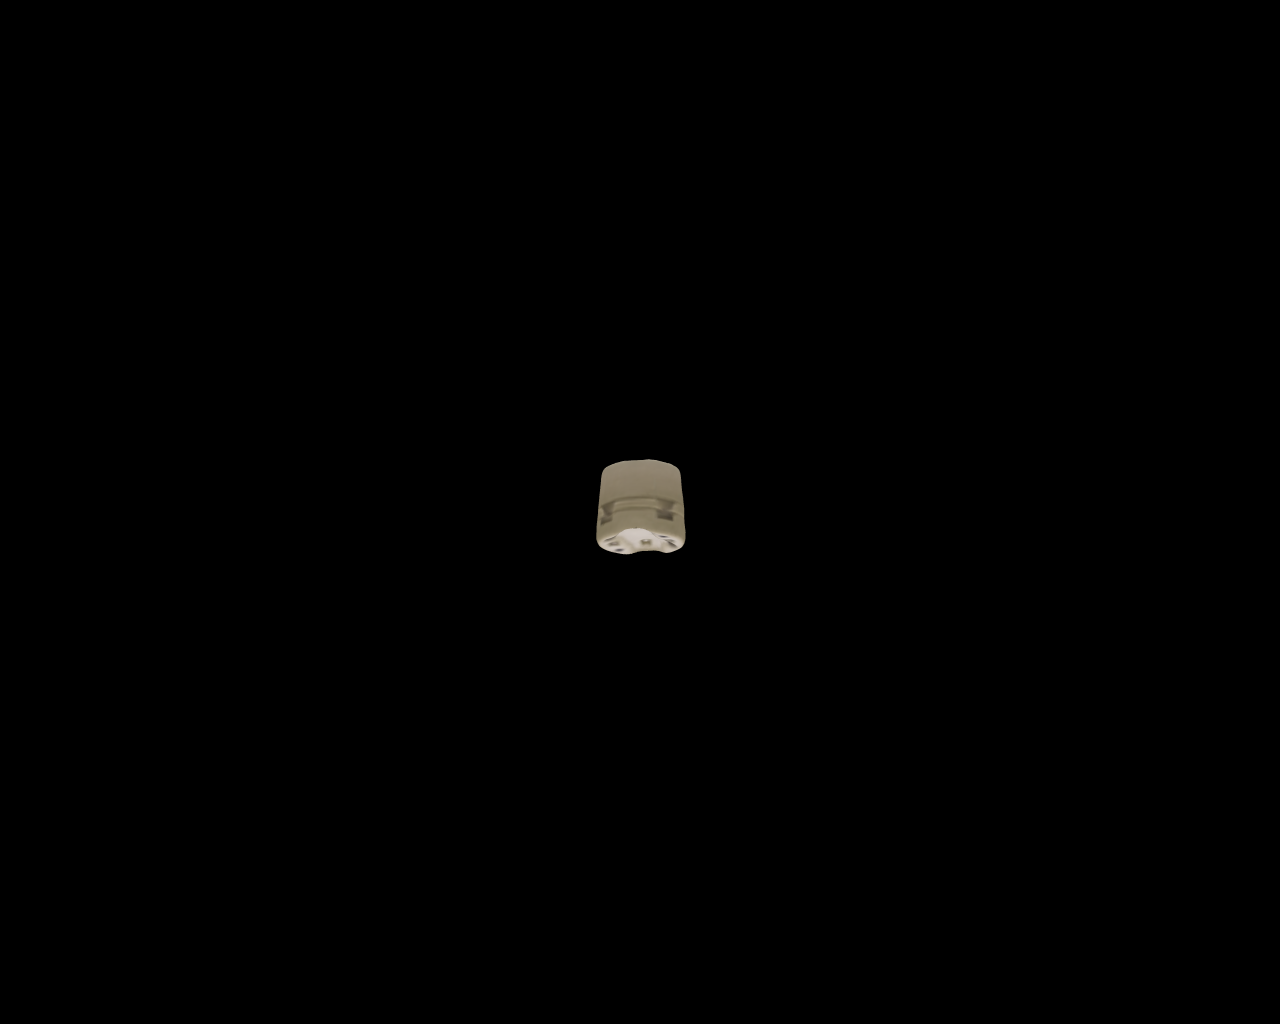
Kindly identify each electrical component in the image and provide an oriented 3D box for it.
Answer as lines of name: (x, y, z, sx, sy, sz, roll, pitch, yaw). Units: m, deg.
electrical component: (0.001, -0.003, 0.650, 0.055, 0.047, 0.055, 0, -18, 0)
